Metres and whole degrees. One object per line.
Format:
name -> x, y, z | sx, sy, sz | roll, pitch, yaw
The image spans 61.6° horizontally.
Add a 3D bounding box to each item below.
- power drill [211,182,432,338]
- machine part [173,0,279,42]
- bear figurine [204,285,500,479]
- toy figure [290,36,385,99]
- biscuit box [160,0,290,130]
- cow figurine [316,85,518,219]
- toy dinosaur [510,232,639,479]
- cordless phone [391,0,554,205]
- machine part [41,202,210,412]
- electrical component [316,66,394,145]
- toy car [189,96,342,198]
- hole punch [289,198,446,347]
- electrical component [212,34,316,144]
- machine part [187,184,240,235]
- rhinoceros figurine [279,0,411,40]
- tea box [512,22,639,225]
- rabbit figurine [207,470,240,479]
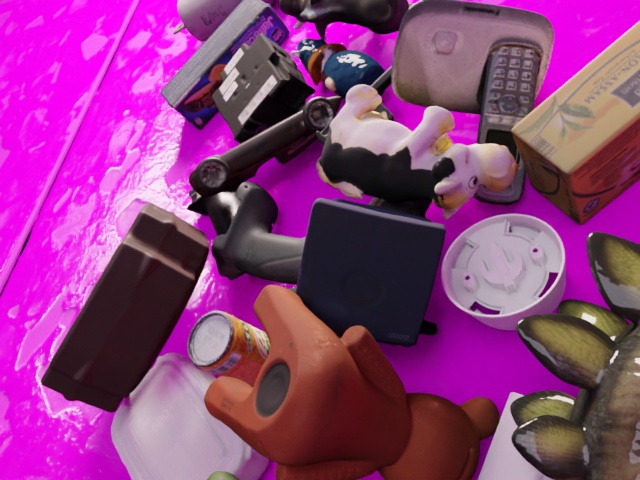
power drill -> -0.001, -0.002, 0.562 | 0.208, 0.086, 0.232 | 19, 79, 29
machine part -> -0.135, -0.380, 0.839 | 0.243, 0.079, 0.079 | -19, 57, 22
bear figurine -> 0.033, 0.130, 0.413 | 0.132, 0.195, 0.120 | 22, 85, 58
toy figure -> 0.019, -0.212, 0.666 | 0.155, 0.064, 0.057 | 42, 131, 44
biscuit box -> -0.139, -0.261, 0.790 | 0.202, 0.059, 0.063 | -46, 49, 4
cow figurine -> 0.079, -0.065, 0.471 | 0.168, 0.068, 0.098 | 27, 77, 30
toy dinosaur -> 0.243, 0.073, 0.328 | 0.471, 0.104, 0.199 | -43, 54, -16
cordless phone -> 0.138, -0.128, 0.519 | 0.147, 0.088, 0.184 | 8, 83, 2
machine part -> -0.201, 0.065, 0.583 | 0.201, 0.087, 0.201 | -59, 17, -2
electrical component -> 0.055, -0.133, 0.586 | 0.119, 0.075, 0.048 | -41, 86, 4
toy car -> -0.060, -0.109, 0.631 | 0.202, 0.053, 0.089 | -29, 10, -4
hole punch -> 0.039, 0.025, 0.444 | 0.142, 0.092, 0.115 | 12, 89, 4
electrical component -> -0.080, -0.198, 0.708 | 0.115, 0.058, 0.134 | -43, 51, 20
machine part -> -0.121, -0.038, 0.677 | 0.084, 0.039, 0.139 | -34, 50, 2
rhinoceros figurine -> 0.033, -0.295, 0.672 | 0.191, 0.073, 0.112 | 25, 63, 35
tea box -> 0.251, -0.104, 0.438 | 0.169, 0.098, 0.068 | -39, 52, 7
rabbit figurine -> -0.029, 0.244, 0.412 | 0.159, 0.170, 0.121 | 0, 60, -14
